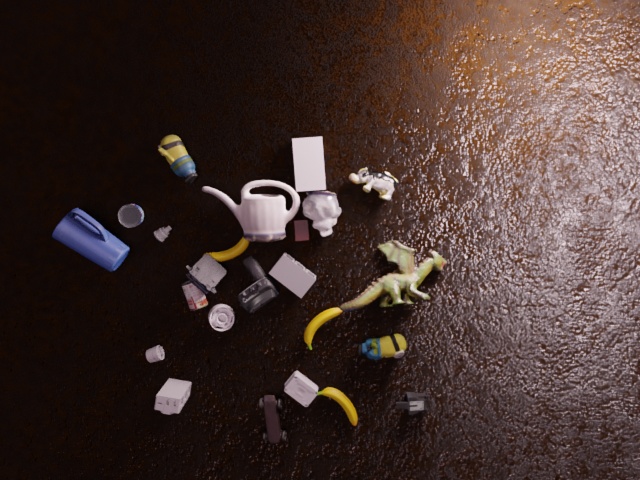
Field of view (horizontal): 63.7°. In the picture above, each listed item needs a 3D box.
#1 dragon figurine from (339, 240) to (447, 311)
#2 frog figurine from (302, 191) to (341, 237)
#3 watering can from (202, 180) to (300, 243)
[{"bbox_3d":[0.264,0.124,1.876,0.410,0.121,0.245,-5,79,0],"label":"dragon figurine"},{"bbox_3d":[0.006,-0.092,1.832,0.137,0.122,0.160,2,86,-19],"label":"frog figurine"},{"bbox_3d":[-0.244,-0.101,1.840,0.347,0.104,0.223,-1,97,2],"label":"watering can"}]
